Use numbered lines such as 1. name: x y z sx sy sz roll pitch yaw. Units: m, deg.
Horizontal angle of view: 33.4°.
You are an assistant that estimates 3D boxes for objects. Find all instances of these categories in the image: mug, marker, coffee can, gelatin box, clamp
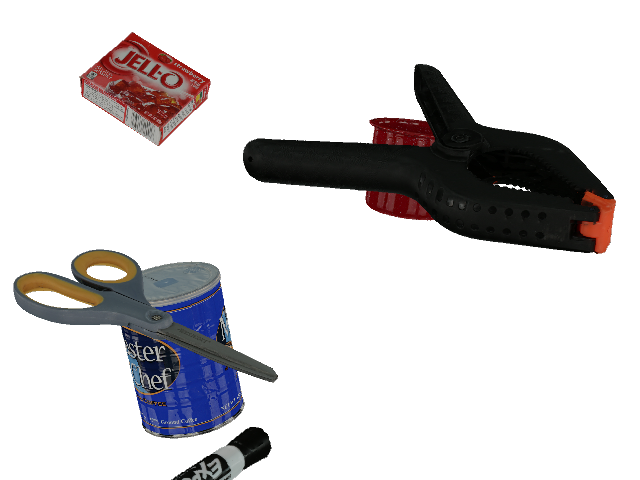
1. mug: 0.098 -0.065 1.002 0.117 0.081 0.093 11 15 13
2. marker: -0.063 0.123 0.540 0.020 0.020 0.120 0 14 32
3. coffee can: -0.135 0.103 1.025 0.103 0.140 0.103 -8 17 2
4. gelatin box: -0.154 -0.135 0.936 0.089 0.073 0.030 33 -35 10
5. clamp: 0.068 -0.041 0.611 0.164 0.036 0.210 -25 39 -29

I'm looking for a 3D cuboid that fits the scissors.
1. scissors: -0.108 0.045 0.718 0.202 0.016 0.096 12 30 14
